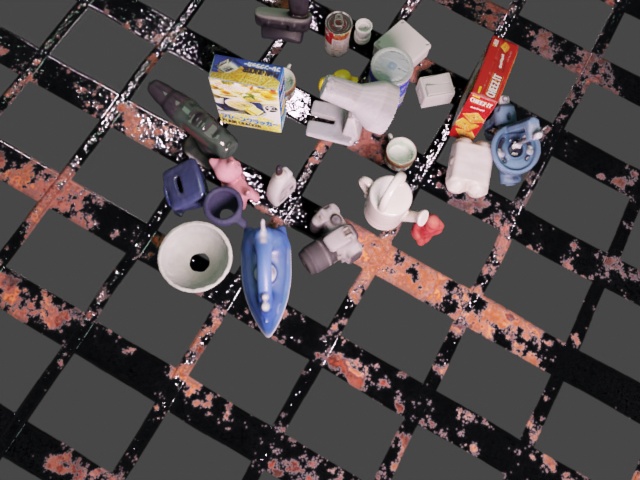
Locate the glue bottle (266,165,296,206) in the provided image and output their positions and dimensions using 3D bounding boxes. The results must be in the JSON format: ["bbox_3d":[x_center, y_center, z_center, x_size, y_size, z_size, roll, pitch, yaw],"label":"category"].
[{"bbox_3d":[-0.091,-0.136,1.320,0.037,0.173,0.078,42,78,9],"label":"glue bottle"}]

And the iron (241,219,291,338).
[{"bbox_3d":[-0.121,0.082,1.277,0.118,0.141,0.258,-3,75,-3],"label":"iron"}]

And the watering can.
[{"bbox_3d":[0.167,-0.094,1.309,0.173,0.194,0.101,14,75,2],"label":"watering can"}]

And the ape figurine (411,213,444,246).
[{"bbox_3d":[0.256,-0.034,1.350,0.078,0.092,0.076,-1,75,-2],"label":"ape figurine"}]

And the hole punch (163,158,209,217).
[{"bbox_3d":[-0.318,-0.124,1.349,0.101,0.091,0.108,-17,76,-7],"label":"hole punch"}]

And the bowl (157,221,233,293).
[{"bbox_3d":[-0.280,0.045,1.314,0.167,0.075,0.167,1,75,-2],"label":"bowl"}]

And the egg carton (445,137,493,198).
[{"bbox_3d":[0.366,-0.178,1.405,0.107,0.069,0.150,12,75,1],"label":"egg carton"}]

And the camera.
[{"bbox_3d":[0.012,0.005,1.325,0.137,0.101,0.143,-32,79,-10],"label":"camera"}]

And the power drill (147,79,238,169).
[{"bbox_3d":[-0.286,-0.253,1.324,0.229,0.208,0.076,35,77,7],"label":"power drill"}]

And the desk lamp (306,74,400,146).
[{"bbox_3d":[0.073,-0.307,1.352,0.203,0.213,0.118,12,75,1],"label":"desk lamp"}]

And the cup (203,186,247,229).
[{"bbox_3d":[-0.210,-0.060,1.335,0.117,0.095,0.092,41,77,8],"label":"cup"}]

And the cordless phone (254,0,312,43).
[{"bbox_3d":[-0.092,-0.588,1.433,0.147,0.185,0.094,4,75,-1],"label":"cordless phone"}]

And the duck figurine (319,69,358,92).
[{"bbox_3d":[0.049,-0.397,1.440,0.104,0.086,0.077,9,75,0],"label":"duck figurine"}]

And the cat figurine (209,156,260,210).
[{"bbox_3d":[-0.201,-0.145,1.346,0.067,0.118,0.127,-37,80,-11],"label":"cat figurine"}]

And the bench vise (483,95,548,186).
[{"bbox_3d":[0.450,-0.253,1.351,0.121,0.220,0.207,-24,77,-8],"label":"bench vise"}]
